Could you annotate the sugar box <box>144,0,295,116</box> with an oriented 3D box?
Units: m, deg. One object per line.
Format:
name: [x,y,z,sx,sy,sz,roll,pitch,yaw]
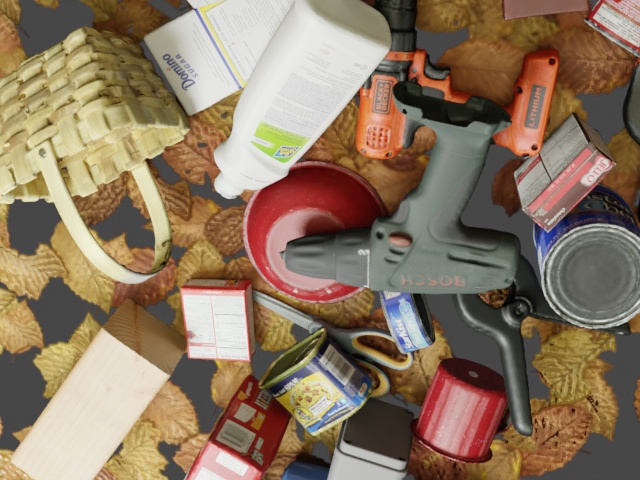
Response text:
sugar box: [-0.076,-0.204,1.059,0.176,0.048,0.093,-24,106,19]

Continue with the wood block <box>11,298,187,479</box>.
wood block: [-0.245,0.180,1.190,0.090,0.090,0.206,36,110,-4]

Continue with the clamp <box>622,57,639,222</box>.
clamp: [0.336,-0.095,1.035,0.120,0.039,0.171,-32,95,12]

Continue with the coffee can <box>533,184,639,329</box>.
coffee can: [0.261,0.012,1.027,0.103,0.140,0.103,3,109,8]

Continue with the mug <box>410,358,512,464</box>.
mug: [0.162,0.180,1.134,0.117,0.093,0.081,10,107,-26]

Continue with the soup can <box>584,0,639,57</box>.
soup can: [0.301,-0.227,0.980,0.068,0.068,0.102,32,110,-3]

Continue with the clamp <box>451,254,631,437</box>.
clamp: [0.196,0.084,1.090,0.210,0.036,0.164,41,76,-1]

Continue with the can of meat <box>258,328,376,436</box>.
can of meat: [-0.003,0.155,1.150,0.084,0.057,0.102,45,131,-9]

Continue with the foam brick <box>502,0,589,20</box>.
foam brick: [0.209,-0.237,0.999,0.078,0.051,0.053,-4,103,11]

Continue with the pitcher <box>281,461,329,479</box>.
pitcher: [0.063,0.338,1.172,0.243,0.149,0.145,16,119,7]

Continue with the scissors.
scissors: [0.003,0.115,1.169,0.202,0.016,0.096,14,119,12]

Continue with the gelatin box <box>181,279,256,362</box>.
gelatin box: [-0.110,0.088,1.168,0.073,0.030,0.089,1,112,12]

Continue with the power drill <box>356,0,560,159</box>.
power drill: [0.132,-0.160,1.036,0.188,0.057,0.184,9,110,8]

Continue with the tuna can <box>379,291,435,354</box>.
tuna can: [0.090,0.073,1.104,0.034,0.086,0.086,-19,105,13]

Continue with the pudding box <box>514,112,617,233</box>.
pudding box: [0.232,-0.067,1.020,0.039,0.113,0.090,39,110,-12]

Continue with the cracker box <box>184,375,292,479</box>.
cracker box: [-0.116,0.276,1.163,0.072,0.164,0.214,30,110,0]

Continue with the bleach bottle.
bleach bottle: [-0.039,-0.131,1.041,0.102,0.068,0.251,21,132,-26]

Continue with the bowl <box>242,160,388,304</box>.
bowl: [-0.007,0.001,1.112,0.162,0.055,0.162,3,109,8]
